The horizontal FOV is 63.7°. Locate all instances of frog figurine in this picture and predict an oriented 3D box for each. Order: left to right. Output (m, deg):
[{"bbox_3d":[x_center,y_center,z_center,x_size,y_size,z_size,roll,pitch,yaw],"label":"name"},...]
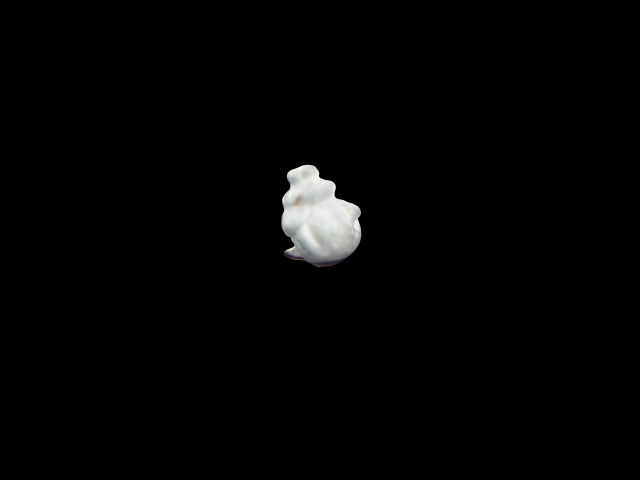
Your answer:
[{"bbox_3d":[0.003,-0.043,0.850,0.138,0.156,0.125,-6,24,-14],"label":"frog figurine"}]
